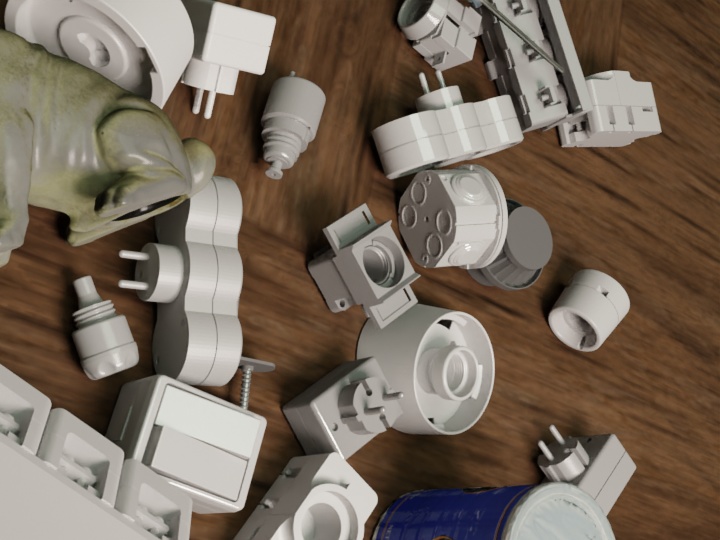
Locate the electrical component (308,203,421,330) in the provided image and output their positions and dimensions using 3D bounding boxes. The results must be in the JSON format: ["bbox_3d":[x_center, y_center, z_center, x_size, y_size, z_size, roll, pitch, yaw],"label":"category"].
[{"bbox_3d":[0.000,0.000,0.764,0.042,0.064,0.081,-34,100,-39],"label":"electrical component"}]

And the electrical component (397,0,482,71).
[{"bbox_3d":[0.064,-0.198,0.874,0.055,0.048,0.066,32,61,-35],"label":"electrical component"}]

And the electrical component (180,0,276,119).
[{"bbox_3d":[-0.100,-0.142,0.729,0.047,0.066,0.076,6,104,-36],"label":"electrical component"}]

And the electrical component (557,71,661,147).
[{"bbox_3d":[0.223,-0.145,0.977,0.089,0.050,0.055,-5,82,-38],"label":"electrical component"}]

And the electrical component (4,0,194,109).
[{"bbox_3d":[-0.154,-0.147,0.661,0.108,0.108,0.060,43,51,-21],"label":"electrical component"}]

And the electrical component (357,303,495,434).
[{"bbox_3d":[0.051,0.073,0.800,0.099,0.064,0.099,-1,91,-44],"label":"electrical component"}]

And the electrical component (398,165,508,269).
[{"bbox_3d":[0.070,-0.040,0.818,0.051,0.080,0.080,-5,82,-33],"label":"electrical component"}]

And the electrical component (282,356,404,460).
[{"bbox_3d":[0.000,0.094,0.732,0.066,0.077,0.047,-33,99,-37],"label":"electrical component"}]

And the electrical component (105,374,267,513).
[{"bbox_3d":[-0.102,0.110,0.661,0.096,0.061,0.061,28,63,-29],"label":"electrical component"}]

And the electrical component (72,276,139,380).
[{"bbox_3d":[-0.159,0.034,0.655,0.035,0.035,0.061,-19,88,-38],"label":"electrical component"}]

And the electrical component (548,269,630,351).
[{"bbox_3d":[0.191,0.035,0.906,0.055,0.055,0.047,52,58,-15],"label":"electrical component"}]

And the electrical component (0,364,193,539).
[{"bbox_3d":[-0.176,0.126,0.580,0.150,0.089,0.061,41,17,-22],"label":"electrical component"}]

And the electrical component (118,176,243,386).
[{"bbox_3d":[-0.118,0.003,0.681,0.074,0.052,0.138,8,74,-35],"label":"electrical component"}]

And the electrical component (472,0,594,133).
[{"bbox_3d":[0.145,-0.181,0.917,0.063,0.079,0.121,-18,89,-17],"label":"electrical component"}]

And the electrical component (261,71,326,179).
[{"bbox_3d":[-0.051,-0.101,0.766,0.040,0.040,0.078,28,63,-28],"label":"electrical component"}]

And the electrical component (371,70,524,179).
[{"bbox_3d":[0.066,-0.122,0.851,0.138,0.052,0.073,-17,89,-39],"label":"electrical component"}]

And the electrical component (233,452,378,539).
[{"bbox_3d":[-0.036,0.168,0.700,0.050,0.056,0.089,49,55,-17],"label":"electrical component"}]

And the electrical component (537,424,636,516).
[{"bbox_3d":[0.168,0.159,0.860,0.083,0.047,0.075,-45,106,-35],"label":"electrical component"}]
